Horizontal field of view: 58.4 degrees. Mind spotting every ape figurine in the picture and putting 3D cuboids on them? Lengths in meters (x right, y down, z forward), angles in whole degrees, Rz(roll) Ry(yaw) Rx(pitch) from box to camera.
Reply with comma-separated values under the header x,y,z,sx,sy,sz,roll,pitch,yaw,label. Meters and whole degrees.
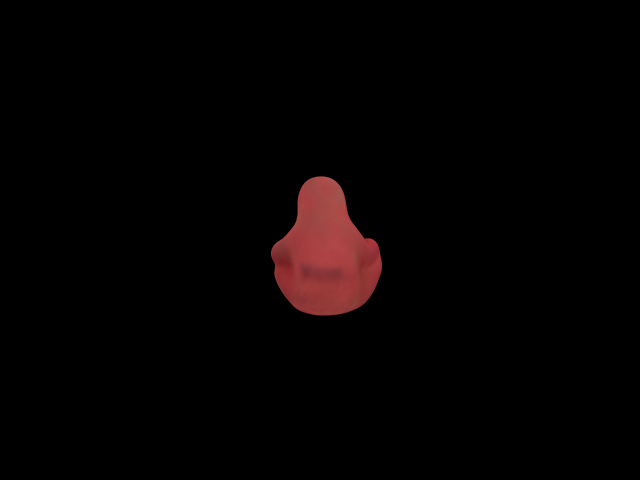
x,y,z,sx,sy,sz,roll,pitch,yaw,label
0.004,0.001,0.400,0.077,0.092,0.076,2,12,11,ape figurine
